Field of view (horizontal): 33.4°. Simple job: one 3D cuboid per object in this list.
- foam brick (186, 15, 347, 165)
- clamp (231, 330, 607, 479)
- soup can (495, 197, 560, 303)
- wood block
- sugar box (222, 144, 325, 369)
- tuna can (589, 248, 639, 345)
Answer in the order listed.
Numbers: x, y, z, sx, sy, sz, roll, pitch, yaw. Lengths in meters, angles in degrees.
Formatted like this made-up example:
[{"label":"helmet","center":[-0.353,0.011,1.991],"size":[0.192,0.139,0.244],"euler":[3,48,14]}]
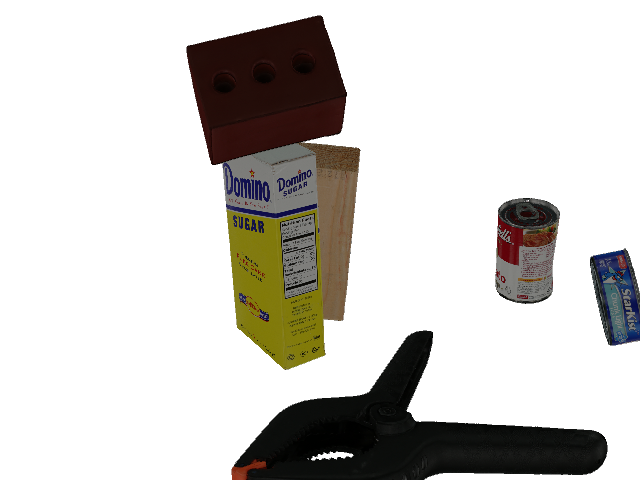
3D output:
[{"label":"foam brick","center":[-0.030,-0.082,0.589],"size":[0.078,0.053,0.051],"euler":[-15,-16,-6]},{"label":"clamp","center":[0.036,0.109,0.623],"size":[0.209,0.036,0.165],"euler":[-10,24,-27]},{"label":"soup can","center":[0.234,0.012,1.212],"size":[0.068,0.102,0.068],"euler":[-2,30,1]},{"label":"wood block","center":[-0.003,-0.012,1.369],"size":[0.090,0.206,0.090],"euler":[6,25,1]},{"label":"sugar box","center":[-0.038,0.005,0.856],"size":[0.048,0.176,0.093],"euler":[-18,27,-26]},{"label":"tuna can","center":[0.272,0.052,0.977],"size":[0.034,0.086,0.086],"euler":[-12,-2,11]}]
